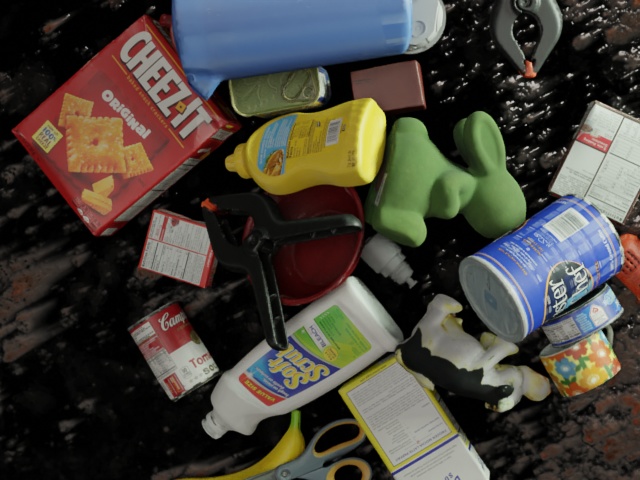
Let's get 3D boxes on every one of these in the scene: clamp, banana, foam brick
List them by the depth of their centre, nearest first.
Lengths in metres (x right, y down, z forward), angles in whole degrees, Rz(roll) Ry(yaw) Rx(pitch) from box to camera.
[{"bbox_3d":[0.214,-0.265,1.170,0.120,0.039,0.171,5,94,12],"label":"clamp"},{"bbox_3d":[-0.065,0.016,1.177,0.210,0.036,0.164,27,90,38],"label":"clamp"},{"bbox_3d":[0.077,-0.168,1.197,0.078,0.051,0.053,-8,90,12],"label":"foam brick"},{"bbox_3d":[-0.091,0.277,1.266,0.198,0.037,0.070,-31,65,10],"label":"banana"}]

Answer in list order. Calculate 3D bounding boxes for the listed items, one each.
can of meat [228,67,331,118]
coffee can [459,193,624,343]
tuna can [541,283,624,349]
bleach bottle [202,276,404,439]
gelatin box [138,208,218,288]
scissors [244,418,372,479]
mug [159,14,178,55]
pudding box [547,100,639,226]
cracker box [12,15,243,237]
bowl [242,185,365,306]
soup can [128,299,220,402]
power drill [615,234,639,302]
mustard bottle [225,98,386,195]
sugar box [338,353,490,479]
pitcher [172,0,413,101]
[{"bbox_3d":[-0.042,-0.170,1.204,0.102,0.084,0.057,-9,91,12],"label":"can of meat"},{"bbox_3d":[0.232,0.029,1.123,0.140,0.103,0.103,-31,86,-17],"label":"coffee can"},{"bbox_3d":[0.281,0.081,1.151,0.086,0.086,0.034,-30,91,11],"label":"tuna can"},{"bbox_3d":[-0.030,0.153,1.232,0.251,0.068,0.102,-39,86,13],"label":"bleach bottle"},{"bbox_3d":[-0.163,0.009,1.266,0.089,0.030,0.073,17,97,11],"label":"gelatin box"},{"bbox_3d":[-0.025,0.280,1.229,0.201,0.016,0.096,-32,97,-8],"label":"scissors"},{"bbox_3d":[-0.126,-0.237,1.218,0.117,0.081,0.093,12,95,10],"label":"mug"},{"bbox_3d":[0.312,-0.083,1.161,0.090,0.039,0.113,26,100,7],"label":"pudding box"},{"bbox_3d":[-0.226,-0.131,1.250,0.214,0.072,0.164,-39,86,10],"label":"cracker box"},{"bbox_3d":[-0.008,0.001,1.203,0.162,0.055,0.162,-12,67,30],"label":"bowl"},{"bbox_3d":[-0.171,0.131,1.255,0.068,0.068,0.102,-33,87,11],"label":"soup can"},{"bbox_3d":[0.423,0.022,1.120,0.184,0.057,0.188,44,110,5],"label":"power drill"},{"bbox_3d":[-0.024,-0.097,1.177,0.192,0.058,0.096,-6,60,31],"label":"mustard bottle"},{"bbox_3d":[0.108,0.219,1.216,0.093,0.048,0.176,-33,90,11],"label":"sugar box"},{"bbox_3d":[-0.033,-0.247,1.105,0.242,0.145,0.149,-6,129,-3],"label":"pitcher"}]
